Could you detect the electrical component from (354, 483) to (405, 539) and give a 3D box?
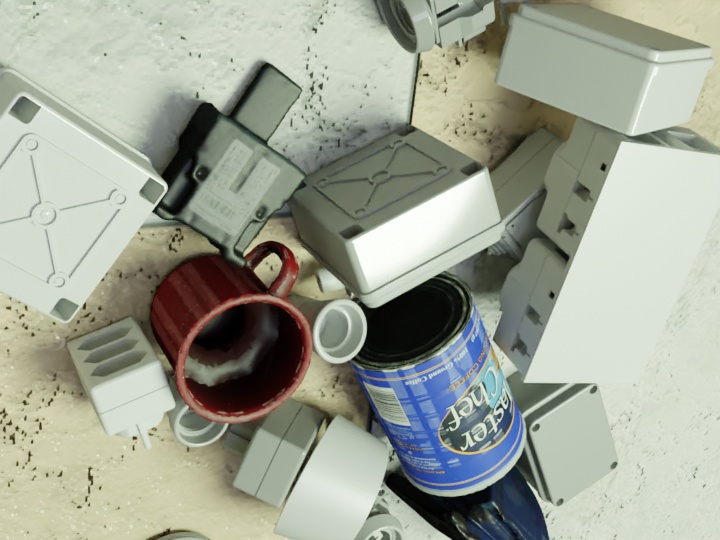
[{"bbox_3d":[0.005,0.207,0.865,0.066,0.055,0.048,-49,127,2],"label":"electrical component"}]

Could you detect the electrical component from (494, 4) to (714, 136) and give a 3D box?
[{"bbox_3d":[0.165,-0.137,0.724,0.109,0.109,0.056,-18,129,-52],"label":"electrical component"}]

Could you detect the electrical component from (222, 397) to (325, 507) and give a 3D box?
[{"bbox_3d":[-0.074,0.119,0.771,0.076,0.083,0.047,26,103,2],"label":"electrical component"}]

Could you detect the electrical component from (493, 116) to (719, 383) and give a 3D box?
[{"bbox_3d":[0.176,-0.013,0.769,0.105,0.060,0.186,4,118,-28],"label":"electrical component"}]

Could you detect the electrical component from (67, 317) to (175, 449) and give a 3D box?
[{"bbox_3d":[-0.152,0.083,0.708,0.047,0.066,0.076,-23,123,-18],"label":"electrical component"}]

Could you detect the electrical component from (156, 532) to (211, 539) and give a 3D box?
[{"bbox_3d":[-0.135,0.242,0.808,0.080,0.051,0.080,-13,120,-23],"label":"electrical component"}]

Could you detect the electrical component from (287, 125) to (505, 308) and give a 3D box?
[{"bbox_3d":[0.021,-0.039,0.715,0.109,0.109,0.056,-28,122,-14],"label":"electrical component"}]

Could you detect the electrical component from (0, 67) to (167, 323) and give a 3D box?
[{"bbox_3d":[-0.189,-0.042,0.628,0.109,0.056,0.108,34,95,-37],"label":"electrical component"}]

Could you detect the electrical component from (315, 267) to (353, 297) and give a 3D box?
[{"bbox_3d":[0.000,0.000,0.764,0.062,0.048,0.048,-16,121,-11],"label":"electrical component"}]

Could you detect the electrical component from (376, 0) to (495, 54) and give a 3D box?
[{"bbox_3d":[0.047,-0.174,0.690,0.057,0.058,0.078,-30,142,-11],"label":"electrical component"}]

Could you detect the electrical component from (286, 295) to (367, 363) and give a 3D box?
[{"bbox_3d":[-0.032,0.038,0.751,0.044,0.065,0.044,-5,99,-36],"label":"electrical component"}]

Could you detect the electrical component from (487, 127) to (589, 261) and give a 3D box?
[{"bbox_3d":[0.127,-0.049,0.802,0.096,0.061,0.062,-43,128,5],"label":"electrical component"}]

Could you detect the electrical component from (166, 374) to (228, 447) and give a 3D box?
[{"bbox_3d":[-0.117,0.094,0.745,0.040,0.046,0.040,-13,120,-23],"label":"electrical component"}]

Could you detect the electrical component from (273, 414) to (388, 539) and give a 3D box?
[{"bbox_3d":[-0.023,0.159,0.801,0.064,0.099,0.099,27,101,-8],"label":"electrical component"}]

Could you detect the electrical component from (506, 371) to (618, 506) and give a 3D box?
[{"bbox_3d":[0.168,0.136,0.918,0.078,0.057,0.113,-31,125,-12],"label":"electrical component"}]

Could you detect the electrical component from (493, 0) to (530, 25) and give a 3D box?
[{"bbox_3d":[0.100,-0.202,0.713,0.066,0.047,0.076,-22,124,-18],"label":"electrical component"}]
